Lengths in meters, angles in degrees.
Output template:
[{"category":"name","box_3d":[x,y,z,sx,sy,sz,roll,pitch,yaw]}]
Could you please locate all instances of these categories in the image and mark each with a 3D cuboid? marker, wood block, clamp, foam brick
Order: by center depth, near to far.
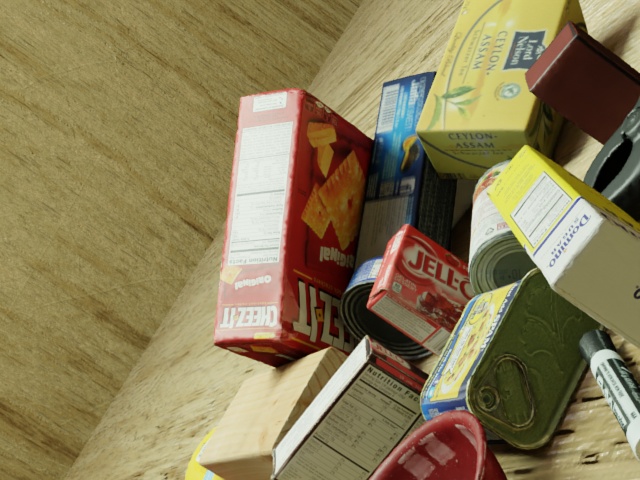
[{"category":"marker","box_3d":[0.150,0.075,0.533,0.020,0.020,0.121,-53,10,15]},{"category":"clamp","box_3d":[0.213,-0.070,0.654,0.171,0.039,0.120,-62,5,-5]},{"category":"foam brick","box_3d":[0.194,-0.110,0.763,0.051,0.078,0.053,-53,8,22]},{"category":"wood block","box_3d":[-0.014,0.157,0.844,0.090,0.090,0.206,-60,10,-23]}]

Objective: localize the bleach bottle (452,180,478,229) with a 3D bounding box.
[{"category":"bleach bottle","box_3d":[0.134,-0.076,0.986,0.251,0.068,0.102,-50,14,18]}]

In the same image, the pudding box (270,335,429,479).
[{"category":"pudding box","box_3d":[0.035,0.131,0.695,0.114,0.090,0.039,-53,11,17]}]

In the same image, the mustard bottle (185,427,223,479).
[{"category":"mustard bottle","box_3d":[-0.079,0.221,1.038,0.096,0.058,0.192,-53,8,-15]}]

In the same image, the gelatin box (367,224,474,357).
[{"category":"gelatin box","box_3d":[0.082,0.040,0.764,0.030,0.089,0.073,-47,13,42]}]

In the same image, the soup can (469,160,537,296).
[{"category":"soup can","box_3d":[0.135,-0.002,0.717,0.069,0.068,0.102,-50,12,30]}]

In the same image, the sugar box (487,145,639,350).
[{"category":"sugar box","box_3d":[0.148,0.006,0.556,0.048,0.093,0.176,-55,10,10]}]

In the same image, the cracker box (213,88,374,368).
[{"category":"cracker box","box_3d":[-0.006,0.001,0.902,0.072,0.164,0.213,-6,70,31]}]

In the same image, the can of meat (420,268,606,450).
[{"category":"can of meat","box_3d":[0.109,0.072,0.630,0.102,0.057,0.084,-59,8,-19]}]

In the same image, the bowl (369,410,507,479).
[{"category":"bowl","box_3d":[0.056,0.172,0.561,0.162,0.055,0.162,-53,10,13]}]

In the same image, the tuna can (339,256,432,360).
[{"category":"tuna can","box_3d":[0.060,0.053,0.841,0.086,0.086,0.033,-45,13,47]}]
